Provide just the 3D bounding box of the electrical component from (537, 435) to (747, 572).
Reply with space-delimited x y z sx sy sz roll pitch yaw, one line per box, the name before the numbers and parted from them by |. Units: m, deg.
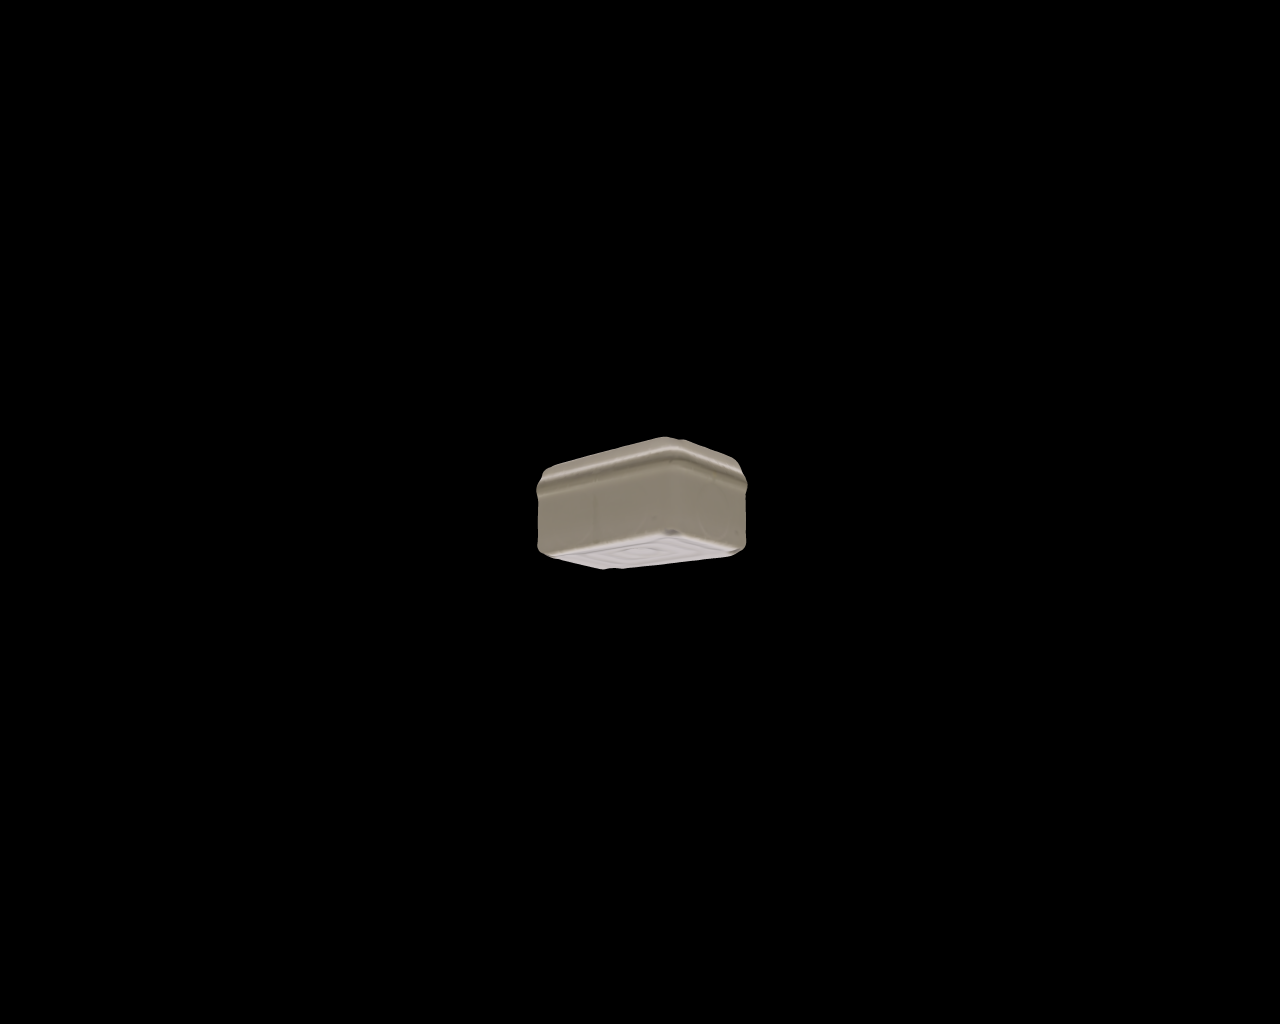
electrical component | 0.001 -0.003 0.650 0.113 0.057 0.078 -11 -17 37
